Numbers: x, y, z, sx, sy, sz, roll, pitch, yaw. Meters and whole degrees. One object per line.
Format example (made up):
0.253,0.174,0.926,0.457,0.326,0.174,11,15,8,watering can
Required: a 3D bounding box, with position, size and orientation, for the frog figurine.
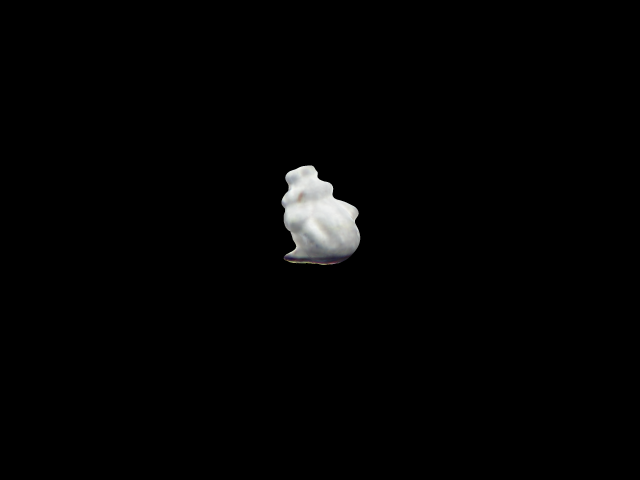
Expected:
0.003,-0.043,0.850,0.138,0.158,0.123,-4,9,-27,frog figurine
